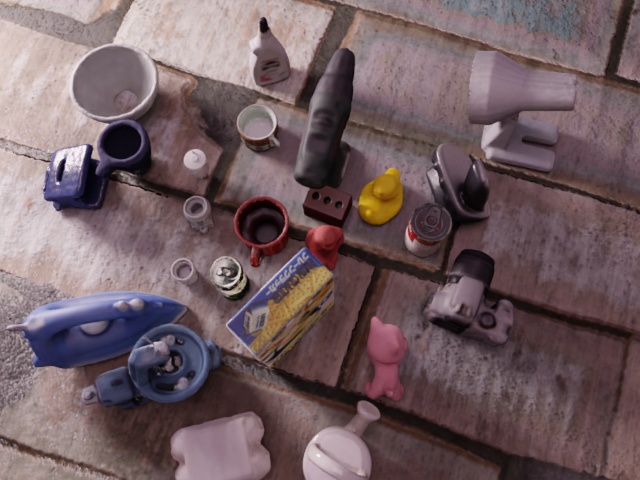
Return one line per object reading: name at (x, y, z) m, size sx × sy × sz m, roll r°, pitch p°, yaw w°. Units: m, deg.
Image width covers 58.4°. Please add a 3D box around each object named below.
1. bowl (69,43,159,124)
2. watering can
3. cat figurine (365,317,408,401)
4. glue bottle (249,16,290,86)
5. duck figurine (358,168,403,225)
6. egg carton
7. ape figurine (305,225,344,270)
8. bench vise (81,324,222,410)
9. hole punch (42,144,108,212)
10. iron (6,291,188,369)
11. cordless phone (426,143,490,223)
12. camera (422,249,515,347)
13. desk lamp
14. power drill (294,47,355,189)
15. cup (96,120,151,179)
bowl at (-0.381, -0.285, 1.093) m, size 0.167 × 0.075 × 0.167 m, roll 0°, pitch 73°, yaw 1°
watering can at (0.027, 0.319, 0.839) m, size 0.101 × 0.194 × 0.173 m, roll 10°, pitch 73°, yaw 4°
cat figurine at (0.107, 0.191, 0.918) m, size 0.067 × 0.118 × 0.128 m, roll 0°, pitch 73°, yaw 1°
glue bottle at (-0.098, -0.352, 1.058) m, size 0.078 × 0.173 × 0.037 m, roll -21°, pitch 73°, yaw -5°
duck figurine at (0.111, -0.082, 1.018) m, size 0.077 × 0.086 × 0.105 m, roll 31°, pitch 76°, yaw 10°
egg carton at (-0.156, 0.337, 0.901) m, size 0.150 × 0.069 × 0.107 m, roll -14°, pitch 73°, yaw -3°
ape figurine at (0.009, 0.004, 0.990) m, size 0.078 × 0.092 × 0.076 m, roll -37°, pitch 76°, yaw -10°
bench vise at (-0.260, 0.208, 0.864) m, size 0.207 × 0.220 × 0.121 m, roll -39°, pitch 76°, yaw -10°
hole punch at (-0.448, -0.114, 1.032) m, size 0.101 × 0.091 × 0.109 m, roll 3°, pitch 73°, yaw 2°
iron at (-0.358, 0.127, 0.931) m, size 0.258 × 0.141 × 0.118 m, roll -14°, pitch 73°, yaw -3°
cordless phone at (0.249, -0.114, 0.974) m, size 0.094 × 0.185 × 0.147 m, roll -18°, pitch 73°, yaw -4°
camera at (0.261, 0.090, 0.955) m, size 0.143 × 0.101 × 0.137 m, roll 22°, pitch 74°, yaw 7°
desk lamp at (0.342, -0.227, 0.993) m, size 0.203 × 0.213 × 0.118 m, roll 13°, pitch 73°, yaw 5°
power drill at (0.013, -0.181, 0.986) m, size 0.075 × 0.208 × 0.230 m, roll 14°, pitch 74°, yaw 5°
cup at (-0.351, -0.147, 1.039) m, size 0.091 × 0.095 × 0.118 m, roll 31°, pitch 76°, yaw 10°
